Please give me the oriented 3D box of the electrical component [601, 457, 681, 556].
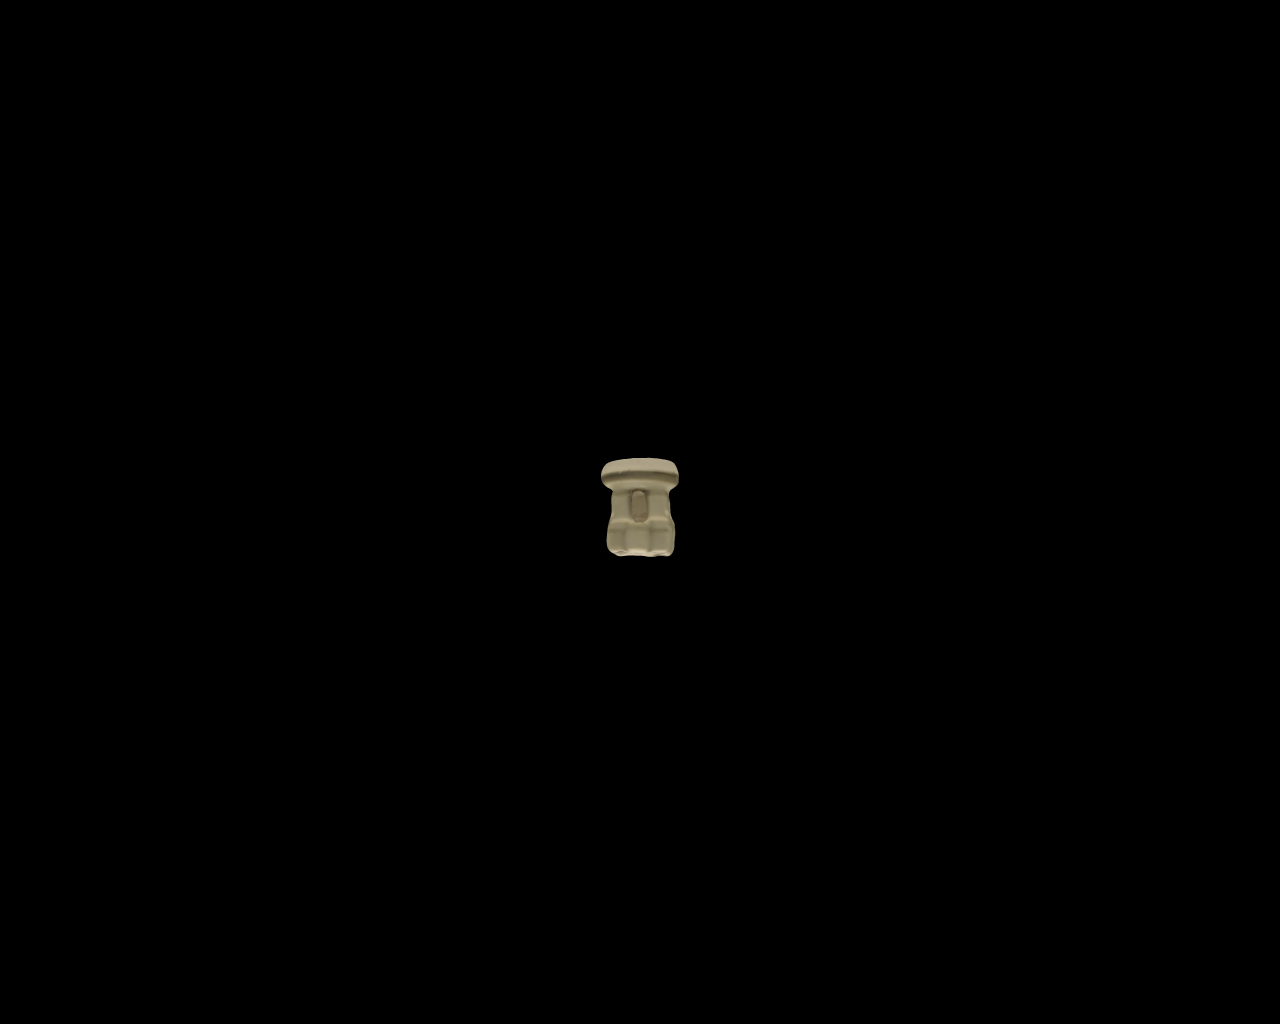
[{"bbox_3d":[0.001,-0.003,0.650,0.048,0.055,0.066,0,-7,4],"label":"electrical component"}]
